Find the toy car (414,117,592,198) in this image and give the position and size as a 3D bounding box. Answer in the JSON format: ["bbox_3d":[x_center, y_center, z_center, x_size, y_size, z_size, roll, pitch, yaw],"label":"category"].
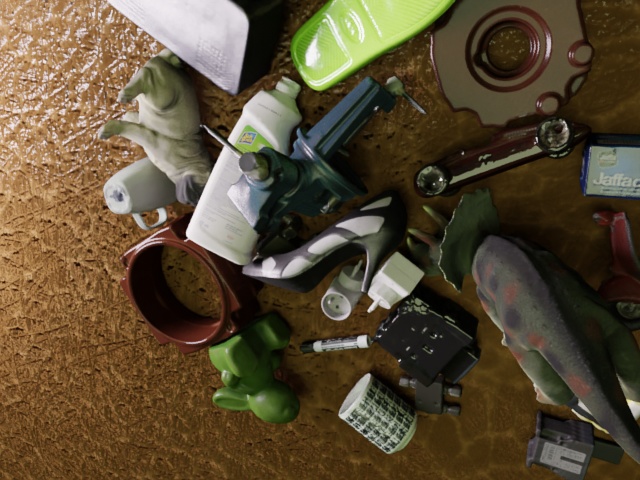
[{"bbox_3d":[0.204,-0.096,0.623,0.202,0.089,0.053,-20,81,27],"label":"toy car"}]

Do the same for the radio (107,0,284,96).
[{"bbox_3d":[-0.162,-0.302,0.678,0.230,0.073,0.131,37,143,4],"label":"radio"}]

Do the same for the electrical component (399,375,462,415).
[{"bbox_3d":[0.166,0.234,0.813,0.094,0.021,0.063,7,114,20],"label":"electrical component"}]

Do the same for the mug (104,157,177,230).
[{"bbox_3d":[-0.276,-0.067,0.826,0.081,0.107,0.109,5,110,23],"label":"mug"}]

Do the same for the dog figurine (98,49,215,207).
[{"bbox_3d":[-0.188,-0.153,0.772,0.190,0.121,0.172,36,124,-11],"label":"dog figurine"}]

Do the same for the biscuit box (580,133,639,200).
[{"bbox_3d":[0.390,-0.075,0.572,0.203,0.059,0.062,6,113,20],"label":"biscuit box"}]

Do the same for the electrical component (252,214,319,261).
[{"bbox_3d":[-0.057,0.004,0.803,0.078,0.045,0.102,28,126,-23],"label":"electrical component"}]

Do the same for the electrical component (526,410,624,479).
[{"bbox_3d":[0.354,0.293,0.745,0.119,0.048,0.074,16,117,18],"label":"electrical component"}]

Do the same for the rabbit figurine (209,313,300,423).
[{"bbox_3d":[-0.108,0.229,0.868,0.159,0.121,0.170,-26,96,36],"label":"rabbit figurine"}]

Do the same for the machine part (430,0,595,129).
[{"bbox_3d":[0.209,-0.211,0.596,0.180,0.056,0.179,9,113,21],"label":"machine part"}]

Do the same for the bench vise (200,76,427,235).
[{"bbox_3d":[0.004,-0.111,0.651,0.240,0.223,0.129,-45,57,14],"label":"bench vise"}]

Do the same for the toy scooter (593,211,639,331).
[{"bbox_3d":[0.381,0.013,0.595,0.184,0.075,0.135,-22,74,6],"label":"toy scooter"}]

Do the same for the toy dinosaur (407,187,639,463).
[{"bbox_3d":[0.222,0.062,0.567,0.131,0.405,0.192,-42,113,5],"label":"toy dinosaur"}]

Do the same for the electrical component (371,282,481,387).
[{"bbox_3d":[0.157,0.137,0.758,0.134,0.058,0.114,35,122,7],"label":"electrical component"}]

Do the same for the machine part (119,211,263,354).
[{"bbox_3d":[-0.211,0.072,0.868,0.201,0.087,0.201,-27,99,31],"label":"machine part"}]

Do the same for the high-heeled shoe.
[{"bbox_3d":[-0.002,-0.002,0.740,0.249,0.086,0.145,4,72,33],"label":"high-heeled shoe"}]

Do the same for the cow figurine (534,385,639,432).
[{"bbox_3d":[0.333,0.180,0.699,0.167,0.068,0.098,29,125,11],"label":"cow figurine"}]
